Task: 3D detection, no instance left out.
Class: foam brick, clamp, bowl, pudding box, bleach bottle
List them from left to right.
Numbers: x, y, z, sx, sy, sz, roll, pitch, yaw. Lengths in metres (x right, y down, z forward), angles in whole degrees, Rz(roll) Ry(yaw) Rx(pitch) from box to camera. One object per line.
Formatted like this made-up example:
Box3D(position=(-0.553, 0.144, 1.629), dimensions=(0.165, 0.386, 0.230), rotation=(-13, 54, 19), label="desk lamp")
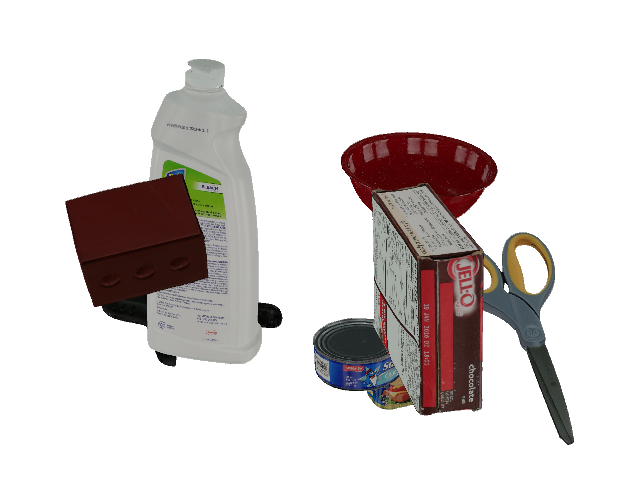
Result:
Box3D(position=(-0.116, 0.000, 0.674), dimensions=(0.078, 0.051, 0.053), rotation=(-15, -30, -11), label="foam brick")
Box3D(position=(-0.168, 0.073, 1.115), dimensions=(0.210, 0.036, 0.164), rotation=(16, 21, 29), label="clamp")
Box3D(position=(-0.093, -0.024, 0.888), dimensions=(0.102, 0.251, 0.068), rotation=(7, 23, 5), label="bleach bottle")
Box3D(position=(0.100, -0.057, 1.113), dimensions=(0.162, 0.055, 0.162), rotation=(2, 29, -1), label="bowl")
Box3D(position=(0.056, 0.028, 0.579), dimensions=(0.039, 0.090, 0.113), rotation=(-6, 22, -10), label="pudding box")

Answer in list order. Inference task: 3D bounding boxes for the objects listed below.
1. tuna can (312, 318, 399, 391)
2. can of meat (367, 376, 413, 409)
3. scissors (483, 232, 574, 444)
Box3D(position=(0.036, 0.108, 1.012), dimensions=(0.086, 0.034, 0.086), rotation=(-2, 23, 1), label="tuna can")
Box3D(position=(0.108, 0.155, 1.317), dimensions=(0.102, 0.084, 0.057), rotation=(-8, 27, -23), label="can of meat")
Box3D(position=(0.145, 0.069, 0.831), dimensions=(0.096, 0.201, 0.016), rotation=(3, -43, 7), label="scissors")
